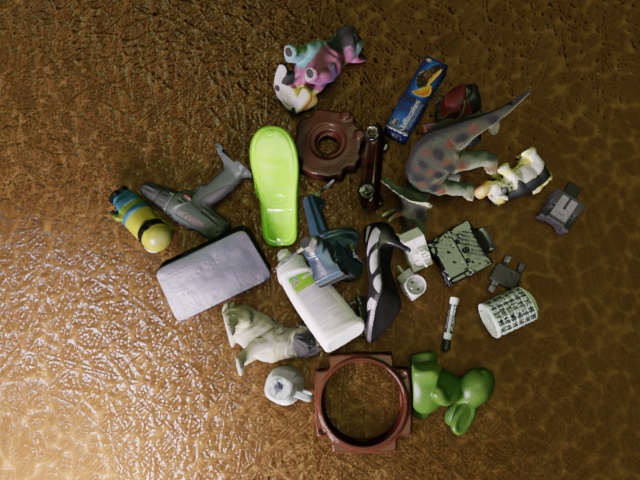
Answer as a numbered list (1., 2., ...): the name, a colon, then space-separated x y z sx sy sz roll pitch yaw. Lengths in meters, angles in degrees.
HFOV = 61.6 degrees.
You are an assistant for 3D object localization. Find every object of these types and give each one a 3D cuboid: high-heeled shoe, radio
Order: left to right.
1. radio: -0.234 0.069 1.182 0.230 0.073 0.131 -26 103 -2
2. high-heeled shoe: 0.112 0.084 1.161 0.145 0.086 0.248 25 94 48

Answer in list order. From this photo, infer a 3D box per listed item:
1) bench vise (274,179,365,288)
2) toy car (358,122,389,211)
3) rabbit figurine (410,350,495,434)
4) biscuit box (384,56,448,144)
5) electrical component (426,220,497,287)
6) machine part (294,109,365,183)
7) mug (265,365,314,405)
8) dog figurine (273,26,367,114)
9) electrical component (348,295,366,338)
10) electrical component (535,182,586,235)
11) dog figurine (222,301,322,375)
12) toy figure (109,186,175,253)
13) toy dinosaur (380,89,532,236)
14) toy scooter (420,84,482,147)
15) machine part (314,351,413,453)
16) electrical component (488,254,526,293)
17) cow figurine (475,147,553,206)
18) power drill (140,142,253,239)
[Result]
1. bench vise: 0.006 -0.008 1.148 0.129 0.223 0.241 -34 59 30
2. toy car: 0.118 -0.165 1.212 0.053 0.089 0.202 0 78 25
3. rabbit figurine: 0.274 0.311 1.100 0.170 0.121 0.159 -2 86 6
4. biscuit box: 0.222 -0.323 1.250 0.063 0.059 0.202 29 83 8
5. electrical component: 0.314 0.025 1.182 0.134 0.058 0.115 -29 81 -1
6. machine part: 0.019 -0.220 1.248 0.179 0.056 0.179 -1 80 5
7. mug: -0.069 0.314 1.129 0.110 0.107 0.081 27 84 10
8. dog figurine: 0.011 -0.406 1.264 0.108 0.191 0.219 47 52 13
9. electrical component: 0.100 0.165 1.180 0.078 0.045 0.102 -13 81 -28
10. electrical component: 0.544 -0.078 1.191 0.075 0.047 0.119 39 86 9
11. dog figurine: -0.104 0.192 1.170 0.191 0.121 0.172 -17 82 -14
12. toy figure: -0.412 -0.046 1.227 0.082 0.089 0.180 -42 82 2
13. toy dinosaur: 0.248 -0.165 1.104 0.192 0.404 0.131 -1 52 -16
14. toy scooter: 0.296 -0.276 1.222 0.135 0.075 0.184 -9 54 29
15. machine part: 0.089 0.336 1.126 0.201 0.087 0.201 -2 81 3
16. electrical component: 0.411 0.082 1.183 0.063 0.021 0.094 30 83 8
17. cow figurine: 0.430 -0.125 1.199 0.167 0.068 0.098 -36 86 -2
18. power drill: -0.273 -0.124 1.238 0.232 0.086 0.207 39 81 8
